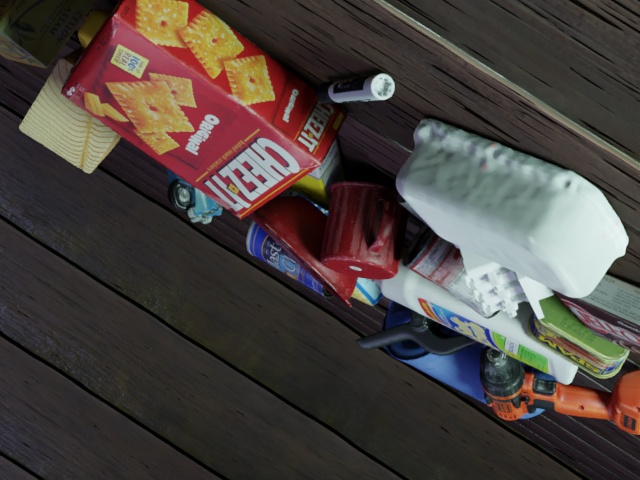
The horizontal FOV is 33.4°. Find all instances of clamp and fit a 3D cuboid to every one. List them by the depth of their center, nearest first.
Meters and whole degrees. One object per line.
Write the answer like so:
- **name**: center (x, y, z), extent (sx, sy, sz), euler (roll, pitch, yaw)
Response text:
- **clamp**: center (0.118, 0.079, 1.257), extent (0.172, 0.120, 0.039), euler (5, -167, 32)

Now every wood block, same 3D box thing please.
- **wood block**: center (-0.248, -0.156, 1.188), extent (0.090, 0.091, 0.206), euler (34, -166, -10)

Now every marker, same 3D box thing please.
- **marker**: center (0.024, -0.115, 0.822), extent (0.020, 0.020, 0.121), euler (35, 173, -20)

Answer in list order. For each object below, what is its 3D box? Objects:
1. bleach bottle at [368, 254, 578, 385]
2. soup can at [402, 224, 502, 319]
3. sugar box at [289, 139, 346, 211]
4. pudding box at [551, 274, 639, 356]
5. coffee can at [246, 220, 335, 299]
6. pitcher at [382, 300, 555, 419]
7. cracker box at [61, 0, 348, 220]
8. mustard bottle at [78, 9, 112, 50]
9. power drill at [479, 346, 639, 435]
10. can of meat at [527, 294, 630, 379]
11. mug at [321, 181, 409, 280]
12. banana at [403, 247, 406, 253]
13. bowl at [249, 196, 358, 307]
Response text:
- **bleach bottle**: center (0.164, 0.073, 1.157), extent (0.251, 0.068, 0.102), euler (21, 164, 18)
- **soup can**: center (0.143, 0.025, 1.067), extent (0.102, 0.068, 0.068), euler (33, 173, -7)
- **sugar box**: center (-0.024, -0.088, 1.123), extent (0.093, 0.048, 0.176), euler (31, 174, 12)
- **pudding box**: center (0.267, 0.067, 0.922), extent (0.090, 0.039, 0.114), euler (39, 171, -39)
- **coffee can**: center (-0.022, 0.008, 1.547), extent (0.140, 0.103, 0.102), euler (30, 173, 23)
- **pitcher**: center (0.210, 0.140, 1.368), extent (0.242, 0.145, 0.149), euler (33, -156, -33)
- **cracker box**: center (-0.109, -0.121, 0.953), extent (0.213, 0.072, 0.164), euler (36, 150, -16)
- **mustard bottle**: center (-0.149, -0.168, 1.069), extent (0.192, 0.058, 0.096), euler (30, 175, 28)
- **power drill**: center (0.280, 0.171, 1.233), extent (0.188, 0.057, 0.184), euler (6, 157, 19)
- **can of meat**: center (0.255, 0.085, 1.036), extent (0.102, 0.057, 0.084), euler (31, 171, 15)
- **mug**: center (0.051, -0.010, 1.088), extent (0.093, 0.081, 0.117), euler (15, 166, -17)
- **banana**: center (0.091, 0.028, 1.451), extent (0.069, 0.037, 0.198), euler (36, 173, -5)
- **bowl**: center (-0.008, 0.001, 1.188), extent (0.162, 0.055, 0.162), euler (43, 176, 4)
